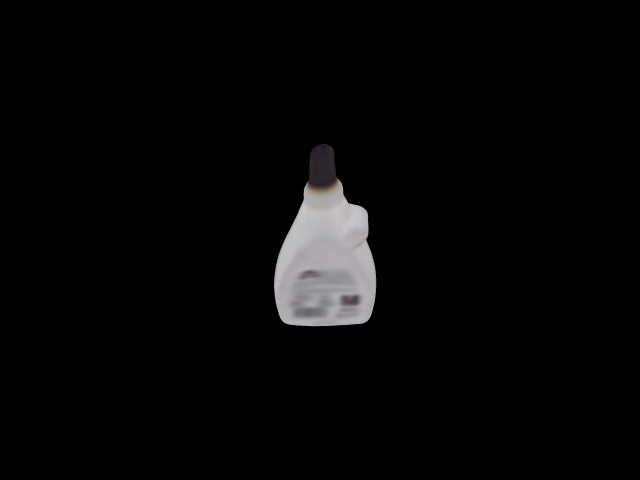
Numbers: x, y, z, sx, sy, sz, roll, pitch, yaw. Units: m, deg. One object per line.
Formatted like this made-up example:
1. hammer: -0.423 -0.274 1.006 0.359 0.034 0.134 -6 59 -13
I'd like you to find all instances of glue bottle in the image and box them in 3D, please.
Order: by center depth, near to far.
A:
1. glue bottle: 0.004 0.001 0.400 0.078 0.173 0.037 0 50 0
